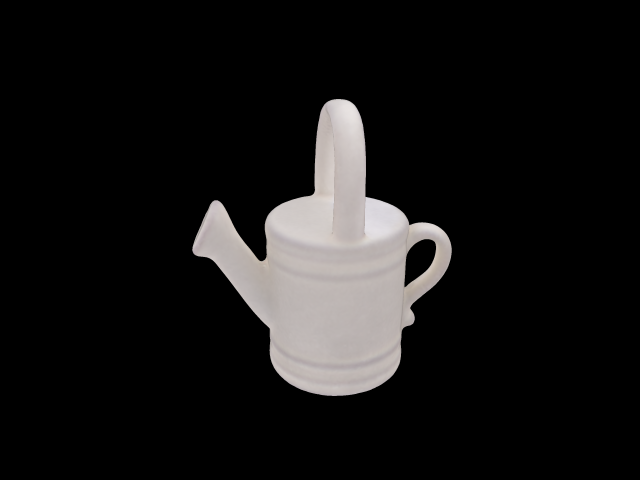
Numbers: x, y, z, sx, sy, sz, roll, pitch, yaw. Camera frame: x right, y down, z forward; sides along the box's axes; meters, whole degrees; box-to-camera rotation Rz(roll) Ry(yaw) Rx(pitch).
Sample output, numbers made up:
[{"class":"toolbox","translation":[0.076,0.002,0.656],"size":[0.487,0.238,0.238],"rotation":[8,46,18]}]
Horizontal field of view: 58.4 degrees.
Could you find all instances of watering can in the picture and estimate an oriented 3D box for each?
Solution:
[{"class":"watering can","translation":[0.004,0.002,0.398],"size":[0.173,0.194,0.100],"rotation":[-12,27,-26]}]
